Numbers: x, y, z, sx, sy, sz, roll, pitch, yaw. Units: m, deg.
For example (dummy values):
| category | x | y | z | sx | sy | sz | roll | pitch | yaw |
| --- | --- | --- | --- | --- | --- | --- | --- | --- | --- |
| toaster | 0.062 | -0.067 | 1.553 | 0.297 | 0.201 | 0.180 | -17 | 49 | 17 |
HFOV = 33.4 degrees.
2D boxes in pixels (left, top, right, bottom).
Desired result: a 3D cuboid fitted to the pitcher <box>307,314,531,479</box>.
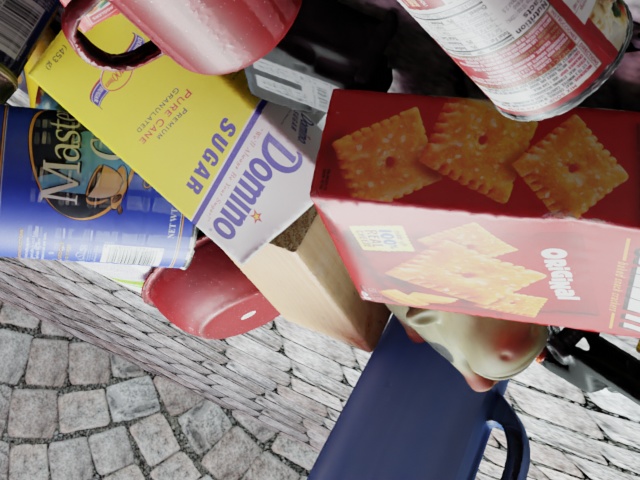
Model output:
| category | x | y | z | sx | sy | sz | roll | pitch | yaw |
| --- | --- | --- | --- | --- | --- | --- | --- | --- | --- |
| pitcher | 0.089 | 0.154 | 0.877 | 0.149 | 0.242 | 0.145 | 28 | 164 | -8 |

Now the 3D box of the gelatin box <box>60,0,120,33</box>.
| category | x | y | z | sx | sy | sz | roll | pitch | yaw |
| --- | --- | --- | --- | --- | --- | --- | --- | --- | --- |
| gelatin box | -0.144 | -0.165 | 0.564 | 0.089 | 0.030 | 0.073 | 56 | 175 | 24 |

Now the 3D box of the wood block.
| category | x | y | z | sx | sy | sz | roll | pitch | yaw |
| --- | --- | --- | --- | --- | --- | --- | --- | --- | --- |
| wood block | -0.005 | 0.001 | 0.823 | 0.091 | 0.090 | 0.206 | 19 | 163 | 26 |

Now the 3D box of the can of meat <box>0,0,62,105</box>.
| category | x | y | z | sx | sy | sz | roll | pitch | yaw |
| --- | --- | --- | --- | --- | --- | --- | --- | --- | --- |
| can of meat | -0.212 | -0.142 | 0.710 | 0.057 | 0.084 | 0.102 | 32 | 163 | -19 |

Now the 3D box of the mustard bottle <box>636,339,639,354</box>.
| category | x | y | z | sx | sy | sz | roll | pitch | yaw |
| --- | --- | --- | --- | --- | --- | --- | --- | --- | --- |
| mustard bottle | 0.307 | 0.103 | 0.714 | 0.192 | 0.058 | 0.096 | 22 | 165 | 15 |

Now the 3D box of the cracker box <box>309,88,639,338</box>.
| category | x | y | z | sx | sy | sz | roll | pitch | yaw |
| --- | --- | --- | --- | --- | --- | --- | --- | --- | --- |
| cracker box | 0.116 | -0.006 | 0.571 | 0.214 | 0.072 | 0.164 | 8 | 160 | 15 |

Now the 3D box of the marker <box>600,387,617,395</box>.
| category | x | y | z | sx | sy | sz | roll | pitch | yaw |
| --- | --- | --- | --- | --- | --- | --- | --- | --- | --- |
| marker | 0.264 | 0.115 | 0.888 | 0.020 | 0.020 | 0.121 | 27 | 164 | -3 |

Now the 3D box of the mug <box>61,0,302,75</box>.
| category | x | y | z | sx | sy | sz | roll | pitch | yaw |
| --- | --- | --- | --- | --- | --- | --- | --- | --- | --- |
| mug | -0.068 | -0.123 | 0.503 | 0.093 | 0.117 | 0.081 | 53 | -172 | 35 |

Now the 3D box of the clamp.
| category | x | y | z | sx | sy | sz | roll | pitch | yaw |
| --- | --- | --- | --- | --- | --- | --- | --- | --- | --- |
| clamp | 0.190 | 0.076 | 0.778 | 0.165 | 0.036 | 0.210 | 50 | 174 | 18 |

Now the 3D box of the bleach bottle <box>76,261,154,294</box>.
| category | x | y | z | sx | sy | sz | roll | pitch | yaw |
| --- | --- | --- | --- | --- | --- | --- | --- | --- | --- |
| bleach bottle | -0.172 | 0.009 | 0.955 | 0.103 | 0.068 | 0.250 | 11 | 165 | 16 |

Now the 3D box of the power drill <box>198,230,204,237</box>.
| category | x | y | z | sx | sy | sz | roll | pitch | yaw |
| --- | --- | --- | --- | --- | --- | --- | --- | --- | --- |
| power drill | -0.168 | -0.050 | 0.986 | 0.184 | 0.057 | 0.187 | 19 | 166 | 12 |

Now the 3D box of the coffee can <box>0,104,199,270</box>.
| category | x | y | z | sx | sy | sz | roll | pitch | yaw |
| --- | --- | --- | --- | --- | --- | --- | --- | --- | --- |
| coffee can | -0.157 | -0.035 | 0.721 | 0.140 | 0.103 | 0.103 | 4 | 170 | -16 |

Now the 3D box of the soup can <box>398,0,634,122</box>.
| category | x | y | z | sx | sy | sz | roll | pitch | yaw |
| --- | --- | --- | --- | --- | --- | --- | --- | --- | --- |
| soup can | 0.069 | -0.103 | 0.422 | 0.102 | 0.068 | 0.069 | 38 | 160 | -34 |

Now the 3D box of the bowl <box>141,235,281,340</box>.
| category | x | y | z | sx | sy | sz | roll | pitch | yaw |
| --- | --- | --- | --- | --- | --- | --- | --- | --- | --- |
| bowl | -0.073 | 0.043 | 0.944 | 0.162 | 0.162 | 0.055 | 76 | 170 | -70 |

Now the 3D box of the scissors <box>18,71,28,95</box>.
| category | x | y | z | sx | sy | sz | roll | pitch | yaw |
| --- | --- | --- | --- | --- | --- | --- | --- | --- | --- |
| scissors | -0.256 | -0.128 | 0.946 | 0.096 | 0.016 | 0.202 | 31 | 163 | -10 |

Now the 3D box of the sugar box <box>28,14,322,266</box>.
| category | x | y | z | sx | sy | sz | roll | pitch | yaw |
| --- | --- | --- | --- | --- | --- | --- | --- | --- | --- |
| sugar box | -0.078 | -0.074 | 0.643 | 0.176 | 0.048 | 0.093 | 43 | 121 | -8 |

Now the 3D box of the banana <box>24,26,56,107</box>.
| category | x | y | z | sx | sy | sz | roll | pitch | yaw |
| --- | --- | --- | --- | --- | --- | --- | --- | --- | --- |
| banana | -0.223 | -0.104 | 0.852 | 0.069 | 0.037 | 0.198 | 42 | 150 | -1 |
